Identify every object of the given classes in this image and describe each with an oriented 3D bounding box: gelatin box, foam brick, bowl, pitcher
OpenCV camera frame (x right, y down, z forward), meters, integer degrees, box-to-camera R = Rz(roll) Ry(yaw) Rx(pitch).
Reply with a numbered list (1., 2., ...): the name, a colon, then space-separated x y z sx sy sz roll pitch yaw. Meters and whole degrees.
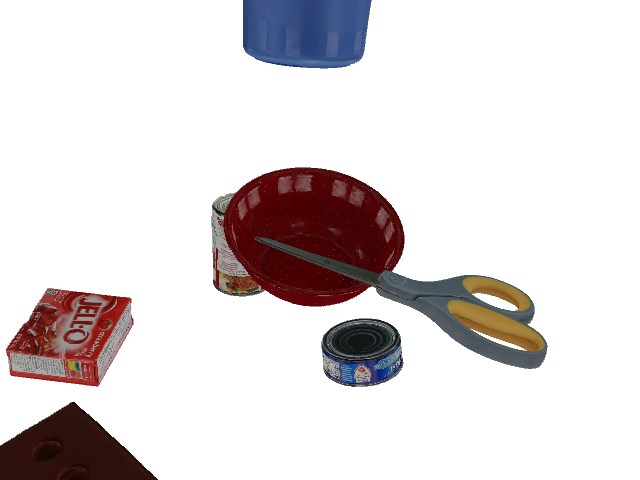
1. gelatin box: -0.198 0.075 0.852 0.073 0.030 0.089 6 32 8
2. foam brick: -0.108 0.123 0.485 0.052 0.051 0.078 -31 45 -32
3. bowl: -0.008 0.007 0.959 0.162 0.055 0.162 5 44 -5
4. pitcher: 0.000 -0.271 0.899 0.145 0.243 0.149 7 18 7

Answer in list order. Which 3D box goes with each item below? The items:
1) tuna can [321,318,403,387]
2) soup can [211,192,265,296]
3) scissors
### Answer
1. tuna can: 0.044 0.117 1.130 0.086 0.034 0.086 -5 26 2
2. soup can: -0.091 0.004 1.227 0.068 0.102 0.068 1 26 -1
3. scissors: 0.062 0.027 0.719 0.202 0.016 0.096 27 29 14
